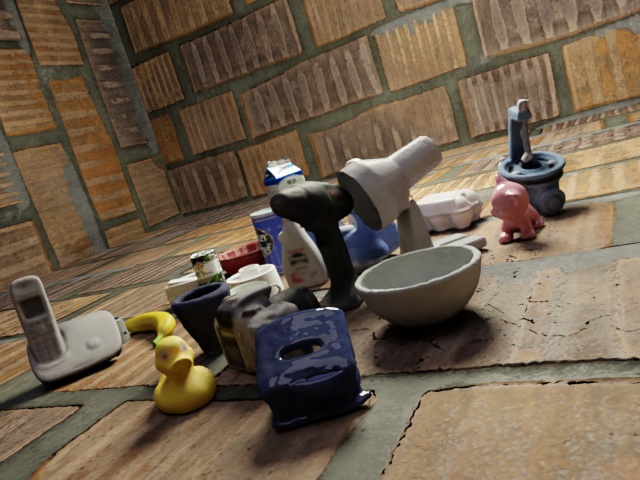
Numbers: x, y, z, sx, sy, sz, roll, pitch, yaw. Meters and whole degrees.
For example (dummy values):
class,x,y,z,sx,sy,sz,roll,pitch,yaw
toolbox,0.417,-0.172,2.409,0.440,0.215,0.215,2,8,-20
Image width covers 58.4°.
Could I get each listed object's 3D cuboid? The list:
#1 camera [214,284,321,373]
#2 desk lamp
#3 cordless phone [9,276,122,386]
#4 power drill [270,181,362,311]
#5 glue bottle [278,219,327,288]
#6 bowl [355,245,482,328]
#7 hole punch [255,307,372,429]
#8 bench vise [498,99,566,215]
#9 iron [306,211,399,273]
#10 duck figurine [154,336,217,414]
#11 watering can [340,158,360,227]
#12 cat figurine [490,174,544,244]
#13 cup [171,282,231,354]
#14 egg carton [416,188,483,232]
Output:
class,x,y,z,sx,sy,sz,roll,pitch,yaw
camera,-0.059,0.106,0.772,0.137,0.101,0.142,-25,13,-36
desk lamp,0.151,-0.057,0.977,0.203,0.214,0.117,-20,11,-16
cordless phone,-0.432,0.138,0.973,0.148,0.185,0.094,-22,12,-25
power drill,0.008,0.003,0.903,0.075,0.208,0.230,-13,11,23
glue bottle,-0.045,0.006,1.072,0.078,0.173,0.037,-15,11,11
bowl,0.133,0.067,0.739,0.167,0.075,0.167,-16,10,3
hole punch,-0.011,0.129,0.599,0.108,0.091,0.101,-17,10,2
bench vise,0.385,-0.160,1.124,0.122,0.220,0.207,-21,11,-19
iron,0.040,-0.014,1.132,0.257,0.141,0.119,-8,14,41
duck figurine,-0.179,0.161,0.718,0.078,0.086,0.104,-22,12,-26
watering can,0.106,-0.088,1.265,0.100,0.194,0.173,-6,15,45
cat figurine,0.329,-0.061,0.977,0.067,0.118,0.128,-10,12,32
cup,-0.169,0.120,0.891,0.091,0.095,0.118,-15,11,10
egg carton,0.265,-0.061,1.217,0.149,0.069,0.107,-8,14,40
